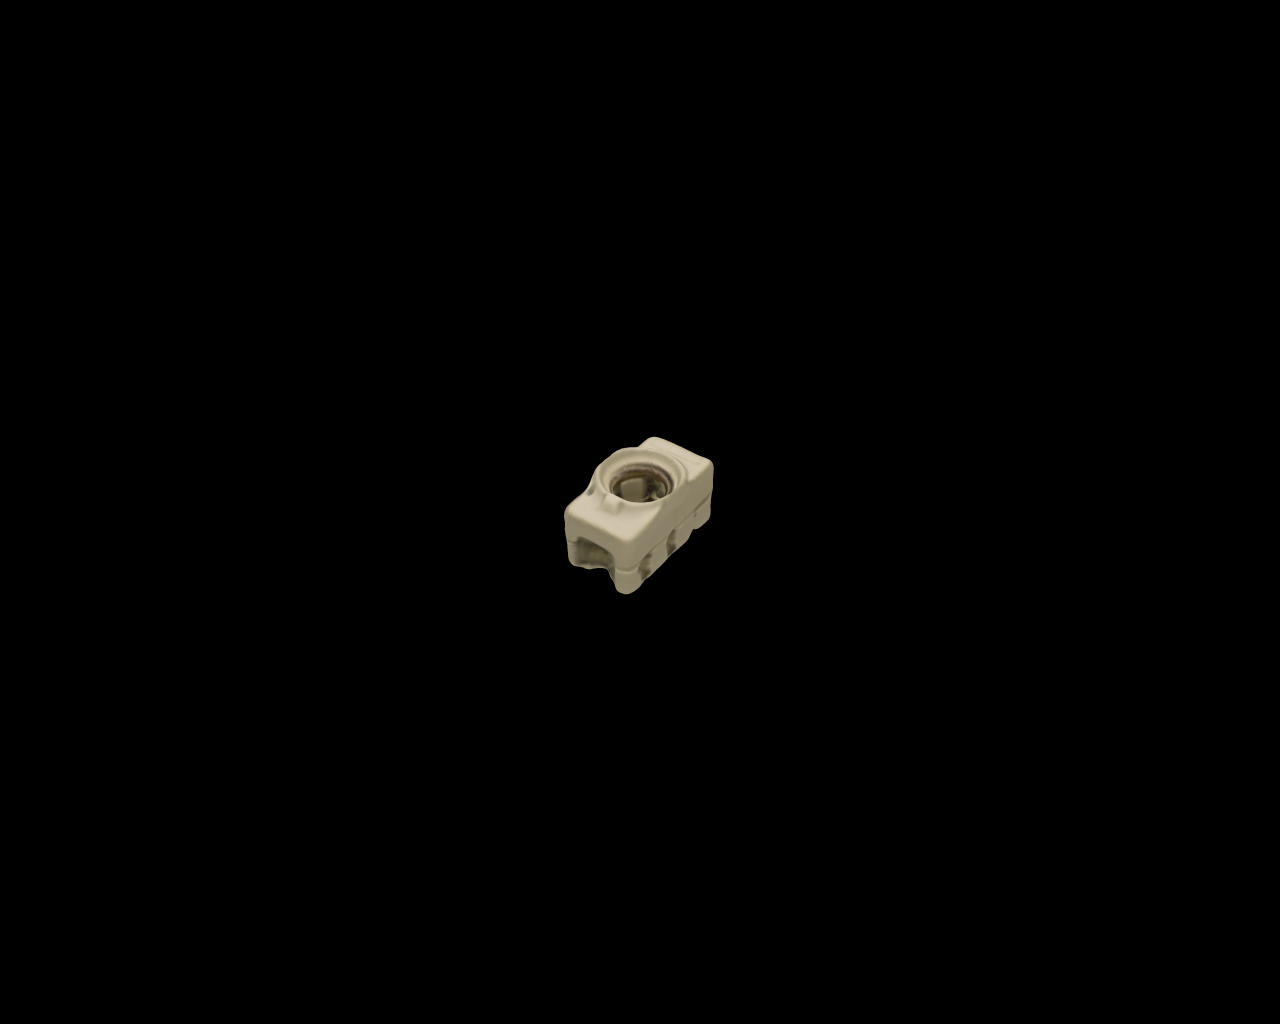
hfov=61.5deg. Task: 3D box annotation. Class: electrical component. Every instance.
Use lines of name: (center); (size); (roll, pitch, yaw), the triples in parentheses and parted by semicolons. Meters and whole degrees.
electrical component: (0.001, -0.003, 0.650); (0.050, 0.055, 0.090); (27, 50, 26)
